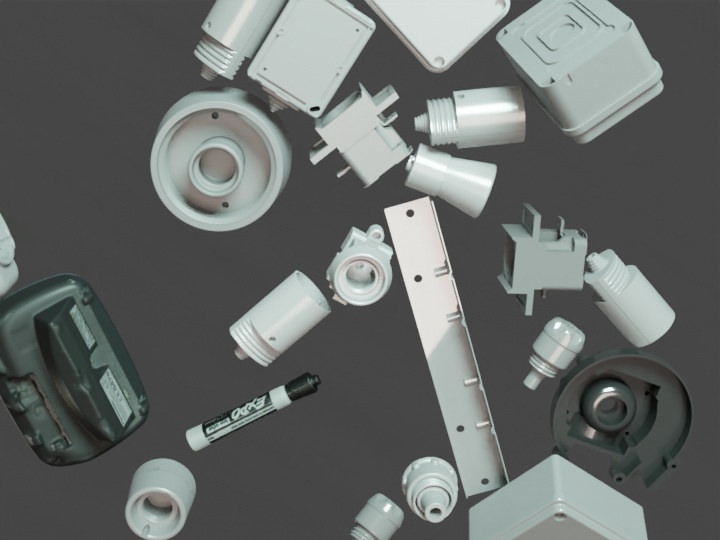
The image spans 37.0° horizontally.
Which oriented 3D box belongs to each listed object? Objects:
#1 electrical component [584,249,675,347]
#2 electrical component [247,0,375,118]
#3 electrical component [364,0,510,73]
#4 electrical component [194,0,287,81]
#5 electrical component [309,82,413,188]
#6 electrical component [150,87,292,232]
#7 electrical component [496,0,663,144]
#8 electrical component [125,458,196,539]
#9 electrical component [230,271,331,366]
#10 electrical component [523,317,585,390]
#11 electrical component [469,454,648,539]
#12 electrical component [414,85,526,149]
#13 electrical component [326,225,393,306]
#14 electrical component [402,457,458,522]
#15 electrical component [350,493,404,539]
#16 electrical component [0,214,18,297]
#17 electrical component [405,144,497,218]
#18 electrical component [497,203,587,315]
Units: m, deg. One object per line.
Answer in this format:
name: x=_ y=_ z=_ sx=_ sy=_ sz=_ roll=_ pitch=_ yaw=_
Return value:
electrical component: x=0.210 y=0.018 z=0.860 sx=0.043 sy=0.043 sz=0.081 roll=-41 pitch=104 yaw=10
electrical component: x=-0.039 y=-0.159 z=0.791 sx=0.062 sy=0.061 sz=0.096 roll=31 pitch=103 yaw=-10
electrical component: x=0.045 y=-0.208 z=0.781 sx=0.078 sy=0.057 sz=0.113 roll=-42 pitch=103 yaw=10
electrical component: x=-0.093 y=-0.176 z=0.794 sx=0.043 sy=0.043 sz=0.081 roll=31 pitch=103 yaw=-10
electrical component: x=0.002 y=-0.102 z=0.820 sx=0.081 sy=0.042 sz=0.063 roll=-38 pitch=108 yaw=9
electrical component: x=-0.106 y=-0.081 z=0.813 sx=0.108 sy=0.060 sz=0.108 roll=0 pitch=106 yaw=-2
electrical component: x=0.156 y=-0.150 z=0.771 sx=0.078 sy=0.113 sz=0.057 roll=-35 pitch=123 yaw=8
electrical component: x=-0.167 y=0.193 z=0.898 sx=0.055 sy=0.047 sz=0.055 roll=0 pitch=106 yaw=-2
electrical component: x=-0.067 y=0.043 z=0.859 sx=0.081 sy=0.043 sz=0.043 roll=-40 pitch=104 yaw=9
electrical component: x=0.155 y=0.071 z=0.879 sx=0.035 sy=0.035 sz=0.061 roll=30 pitch=105 yaw=-10
electrical component: x=0.162 y=0.218 z=0.886 sx=0.109 sy=0.056 sz=0.109 roll=33 pitch=126 yaw=-22
electrical component: x=0.082 y=-0.115 z=0.817 sx=0.081 sy=0.043 sz=0.043 roll=-5 pitch=106 yaw=1
electrical component: x=0.000 y=0.000 z=0.842 sx=0.048 sy=0.055 sz=0.066 roll=28 pitch=104 yaw=-9
electrical component: x=0.060 y=0.188 z=0.896 sx=0.048 sy=0.062 sz=0.048 roll=0 pitch=105 yaw=-2
electrical component: x=0.008 y=0.221 z=0.910 sx=0.035 sy=0.035 sz=0.061 roll=44 pitch=75 yaw=-13
electrical component: x=-0.308 y=-0.020 z=0.828 sx=0.059 sy=0.053 sz=0.095 roll=-22 pitch=106 yaw=5
electrical component: x=0.068 y=-0.072 z=0.832 sx=0.065 sy=0.044 sz=0.044 roll=20 pitch=105 yaw=-3
electrical component: x=0.145 y=-0.009 z=0.851 sx=0.064 sy=0.042 sz=0.081 roll=2 pitch=107 yaw=-4
